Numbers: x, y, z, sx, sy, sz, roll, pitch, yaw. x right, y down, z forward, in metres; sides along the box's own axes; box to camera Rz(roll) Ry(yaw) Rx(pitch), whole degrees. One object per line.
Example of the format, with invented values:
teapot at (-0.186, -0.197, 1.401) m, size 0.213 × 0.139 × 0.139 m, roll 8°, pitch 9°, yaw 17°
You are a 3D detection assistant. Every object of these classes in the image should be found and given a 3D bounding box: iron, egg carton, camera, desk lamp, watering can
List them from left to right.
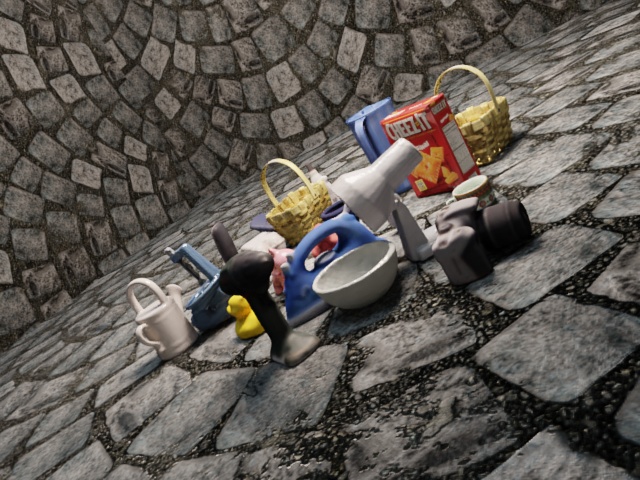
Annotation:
watering can at (-0.374, 0.169, 1.328) m, size 0.101 × 0.194 × 0.173 m, roll -28°, pitch 15°, yaw 7°
egg carton at (-0.161, 0.028, 1.629) m, size 0.107 × 0.069 × 0.150 m, roll -36°, pitch 16°, yaw -22°
iron at (0.006, 0.042, 1.128) m, size 0.259 × 0.141 × 0.118 m, roll -37°, pitch 16°, yaw -22°
desk lamp at (0.149, -0.068, 1.075) m, size 0.203 × 0.214 × 0.118 m, roll -30°, pitch 15°, yaw -1°
camera at (0.259, -0.015, 0.919) m, size 0.136 × 0.101 × 0.143 m, roll -21°, pitch 18°, yaw 31°

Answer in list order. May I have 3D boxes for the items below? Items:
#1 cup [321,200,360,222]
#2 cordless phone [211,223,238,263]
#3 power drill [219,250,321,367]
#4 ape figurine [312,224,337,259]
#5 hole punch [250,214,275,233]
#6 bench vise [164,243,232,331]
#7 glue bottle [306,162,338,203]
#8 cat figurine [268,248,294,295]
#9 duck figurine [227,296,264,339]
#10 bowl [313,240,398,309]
cup at (0.068, -0.049, 1.397) m, size 0.091 × 0.095 × 0.118 m, roll -15°, pitch 21°, yaw 44°
cordless phone at (-0.240, 0.058, 1.454) m, size 0.094 × 0.185 × 0.148 m, roll -24°, pitch 16°, yaw 22°
power drill at (-0.089, 0.107, 0.968) m, size 0.076 × 0.209 × 0.229 m, roll -37°, pitch 17°, yaw -25°
ape figurine at (0.012, 0.005, 1.333) m, size 0.077 × 0.092 × 0.076 m, roll -20°, pitch 18°, yaw 33°
hole punch at (-0.154, -0.047, 1.813) m, size 0.101 × 0.091 × 0.109 m, roll -22°, pitch 17°, yaw 27°
bench vise at (-0.242, 0.081, 1.316) m, size 0.207 × 0.220 × 0.121 m, roll -31°, pitch 15°, yaw -4°
glue bottle at (0.005, -0.156, 1.711) m, size 0.078 × 0.173 × 0.037 m, roll -28°, pitch 15°, yaw 9°
cat figurine at (-0.081, 0.061, 1.277) m, size 0.067 × 0.118 × 0.127 m, roll -38°, pitch 17°, yaw -26°
duck figurine at (-0.151, 0.150, 1.182) m, size 0.104 × 0.086 × 0.078 m, roll -14°, pitch 22°, yaw 45°
bowl at (0.075, 0.074, 1.027) m, size 0.167 × 0.075 × 0.167 m, roll -28°, pitch 15°, yaw 9°
